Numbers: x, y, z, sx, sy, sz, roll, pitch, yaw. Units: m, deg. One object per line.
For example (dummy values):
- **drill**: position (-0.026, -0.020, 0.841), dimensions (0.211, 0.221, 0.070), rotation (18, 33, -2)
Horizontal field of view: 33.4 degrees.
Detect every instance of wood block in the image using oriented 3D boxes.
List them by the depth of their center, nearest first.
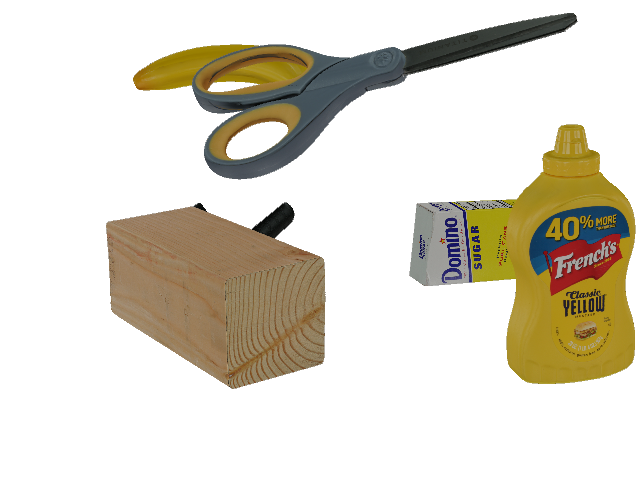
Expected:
- **wood block**: position (-0.092, 0.040, 0.885), dimensions (0.090, 0.090, 0.206), rotation (-11, 19, -34)

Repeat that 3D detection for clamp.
- **clamp**: position (-0.085, 0.009, 1.186), dimensions (0.120, 0.039, 0.171), rotation (-10, 41, 2)

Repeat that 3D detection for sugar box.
- **sugar box**: position (0.195, 0.001, 1.261), dimensions (0.176, 0.093, 0.048), rotation (-5, 20, -25)

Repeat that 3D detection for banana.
- **banana**: position (-0.087, -0.166, 1.050), dimensions (0.198, 0.037, 0.069), rotation (9, 44, 20)

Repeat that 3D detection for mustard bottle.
- **mustard bottle**: position (0.188, 0.009, 0.800), dimensions (0.096, 0.192, 0.058), rotation (-7, 16, -9)

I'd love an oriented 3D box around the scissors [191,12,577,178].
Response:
- **scissors**: position (0.023, -0.073, 0.537), dimensions (0.202, 0.096, 0.016), rotation (0, -36, 21)
